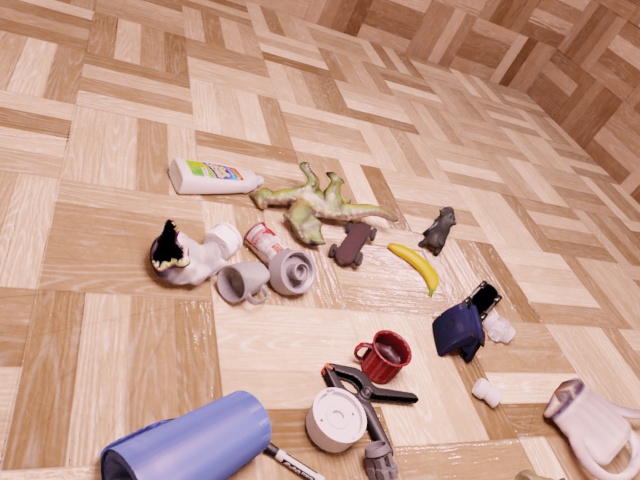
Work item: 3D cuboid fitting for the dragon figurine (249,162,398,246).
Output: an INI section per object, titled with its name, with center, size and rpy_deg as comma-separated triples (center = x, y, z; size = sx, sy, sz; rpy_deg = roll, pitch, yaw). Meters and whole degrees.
[dragon figurine]
center = 0.004, -0.071, 1.420
size = 0.411, 0.119, 0.248
rpy_deg = 23, 51, 5

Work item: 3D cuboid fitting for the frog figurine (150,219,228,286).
[frog figurine]
center = -0.285, 0.041, 1.121
size = 0.139, 0.123, 0.157
rpy_deg = 39, 0, 28

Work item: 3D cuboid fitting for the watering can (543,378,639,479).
[watering can]
center = 0.672, 0.425, 1.231
size = 0.351, 0.102, 0.227
rpy_deg = -21, 57, -43
